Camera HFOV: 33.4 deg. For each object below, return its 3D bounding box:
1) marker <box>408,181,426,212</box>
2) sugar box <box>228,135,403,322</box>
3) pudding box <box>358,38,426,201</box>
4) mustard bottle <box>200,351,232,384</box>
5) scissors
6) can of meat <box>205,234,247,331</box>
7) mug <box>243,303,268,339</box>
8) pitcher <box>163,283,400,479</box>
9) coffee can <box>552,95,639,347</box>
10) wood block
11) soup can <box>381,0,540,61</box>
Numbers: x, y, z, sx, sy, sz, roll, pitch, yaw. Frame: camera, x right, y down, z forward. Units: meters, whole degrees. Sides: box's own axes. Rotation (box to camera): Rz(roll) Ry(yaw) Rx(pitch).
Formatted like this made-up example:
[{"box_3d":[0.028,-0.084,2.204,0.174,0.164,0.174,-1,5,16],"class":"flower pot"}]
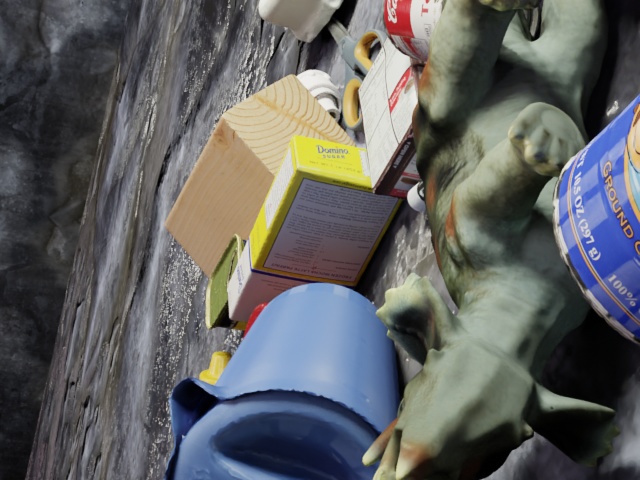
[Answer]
[{"box_3d":[0.092,-0.050,0.705,0.121,0.020,0.020,135,141,-60],"class":"marker"},{"box_3d":[-0.006,0.001,0.850,0.176,0.093,0.048,119,155,-43],"class":"sugar box"},{"box_3d":[0.064,-0.099,0.781,0.090,0.039,0.113,119,155,-46],"class":"pudding box"},{"box_3d":[-0.098,0.200,1.019,0.096,0.058,0.192,-63,-24,-78],"class":"mustard bottle"},{"box_3d":[0.024,-0.153,0.958,0.202,0.016,0.096,-140,61,-69],"class":"scissors"},{"box_3d":[-0.050,0.045,0.969,0.102,0.083,0.057,124,150,-51],"class":"can of meat"},{"box_3d":[-0.015,0.105,0.841,0.093,0.081,0.117,132,143,-57],"class":"mug"},{"box_3d":[-0.001,0.119,0.671,0.242,0.145,0.149,-69,-22,-74],"class":"pitcher"},{"box_3d":[0.161,-0.030,0.368,0.140,0.102,0.103,127,147,-54],"class":"coffee can"},{"box_3d":[-0.062,-0.049,0.992,0.091,0.090,0.206,49,146,7],"class":"wood block"},{"box_3d":[0.088,-0.146,0.687,0.102,0.068,0.068,-140,62,-68],"class":"soup can"}]
